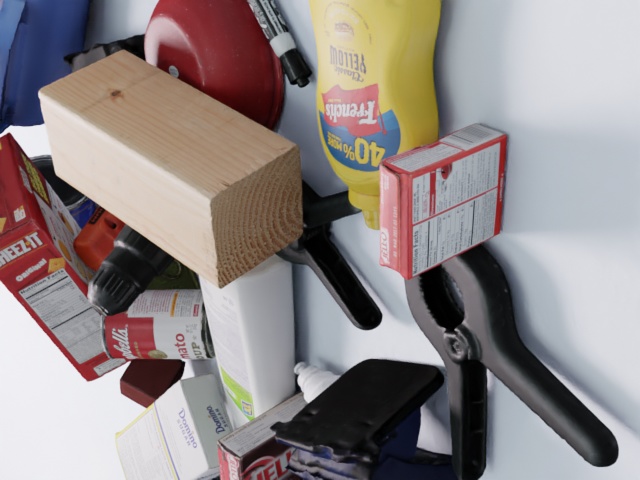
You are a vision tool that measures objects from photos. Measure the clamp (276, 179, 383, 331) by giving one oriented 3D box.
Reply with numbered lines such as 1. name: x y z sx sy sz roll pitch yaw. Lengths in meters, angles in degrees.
1. clamp: -0.006 0.001 0.858 0.172 0.039 0.120 23 123 52

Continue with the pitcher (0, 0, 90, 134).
1. pitcher: -0.287 -0.228 1.036 0.149 0.144 0.243 52 142 21

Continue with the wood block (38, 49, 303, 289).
1. wood block: -0.117 -0.061 0.835 0.206 0.090 0.090 32 141 33

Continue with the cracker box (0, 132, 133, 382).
1. cracker box: -0.277 0.021 1.087 0.164 0.072 0.213 58 177 48

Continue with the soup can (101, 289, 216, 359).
1. soup can: -0.151 0.081 1.026 0.102 0.068 0.068 -1 116 9

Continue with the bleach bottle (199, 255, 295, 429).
1. bleach bottle: -0.063 0.109 0.988 0.103 0.068 0.251 41 143 45

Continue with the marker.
1. marker: -0.039 -0.170 0.816 0.121 0.020 0.020 62 148 6

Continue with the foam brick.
1. foam brick: -0.179 0.148 1.142 0.051 0.053 0.078 28 158 1

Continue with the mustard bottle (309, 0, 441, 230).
1. mustard bottle: 0.037 -0.095 0.717 0.096 0.058 0.192 24 129 41

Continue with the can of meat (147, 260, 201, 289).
1. can of meat: -0.169 0.054 1.113 0.084 0.057 0.102 -21 92 60

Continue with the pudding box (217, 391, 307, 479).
1. pudding box: -0.037 0.195 0.954 0.039 0.113 0.090 28 132 37

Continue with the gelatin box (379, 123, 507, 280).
1. gelatin box: 0.076 -0.025 0.672 0.030 0.089 0.073 30 133 43

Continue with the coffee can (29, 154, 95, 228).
1. coffee can: -0.311 -0.013 1.236 0.103 0.102 0.140 44 141 32

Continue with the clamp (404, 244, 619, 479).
1. clamp: 0.105 0.076 0.743 0.210 0.036 0.165 63 148 10

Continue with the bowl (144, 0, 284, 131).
1. bowl: -0.099 -0.148 0.885 0.162 0.055 0.162 35 136 41

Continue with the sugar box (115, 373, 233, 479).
1. sugar box: -0.146 0.209 1.077 0.177 0.048 0.093 -39 66 46

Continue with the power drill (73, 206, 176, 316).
1. power drill: -0.166 -0.007 0.976 0.057 0.184 0.188 44 159 -20
